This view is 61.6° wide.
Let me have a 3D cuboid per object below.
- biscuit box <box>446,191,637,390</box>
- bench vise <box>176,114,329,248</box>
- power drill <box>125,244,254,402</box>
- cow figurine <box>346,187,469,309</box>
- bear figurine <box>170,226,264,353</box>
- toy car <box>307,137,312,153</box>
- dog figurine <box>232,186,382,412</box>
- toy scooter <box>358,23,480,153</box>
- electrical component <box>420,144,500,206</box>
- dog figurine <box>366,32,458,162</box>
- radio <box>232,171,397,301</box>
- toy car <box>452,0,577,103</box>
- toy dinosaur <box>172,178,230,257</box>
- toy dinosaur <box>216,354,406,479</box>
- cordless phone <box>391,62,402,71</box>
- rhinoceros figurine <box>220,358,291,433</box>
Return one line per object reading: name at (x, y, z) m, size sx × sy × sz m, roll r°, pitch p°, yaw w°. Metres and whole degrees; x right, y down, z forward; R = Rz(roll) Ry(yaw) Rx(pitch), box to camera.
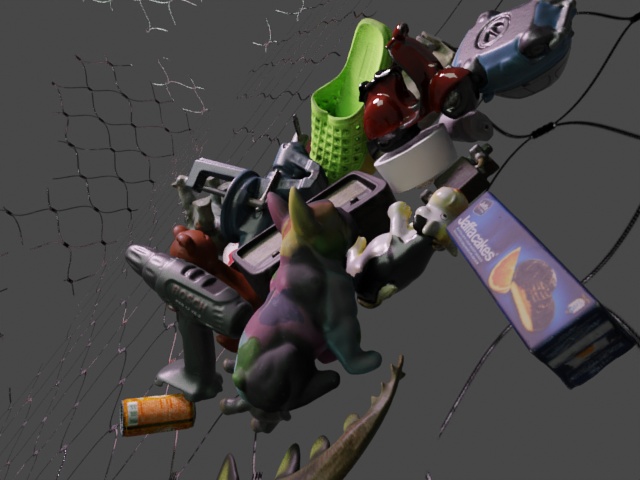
biscuit box at (0.179, 0.031, 0.471) m, size 0.063 × 0.059 × 0.203 m, roll -44°, pitch 24°, yaw 15°
bench vise at (-0.117, -0.088, 0.858) m, size 0.241 × 0.128 × 0.223 m, roll 16°, pitch 86°, yaw 19°
power drill at (-0.207, 0.128, 0.820) m, size 0.086 × 0.232 × 0.207 m, roll -22°, pitch -54°, yaw -60°
cow figurine at (0.102, 0.010, 0.629) m, size 0.167 × 0.068 × 0.098 m, roll -38°, pitch 32°, yaw 34°
bear figurine at (-0.185, 0.074, 0.888) m, size 0.132 × 0.195 × 0.120 m, roll -53°, pitch 27°, yaw -4°
toy car at (-0.010, -0.179, 1.124) m, size 0.089 × 0.053 × 0.202 m, roll -38°, pitch 20°, yaw 2°
dog figurine at (-0.030, 0.054, 0.595) m, size 0.191 × 0.219 × 0.108 m, roll -20°, pitch 6°, yaw -23°
toy scooter at (0.109, -0.199, 0.701) m, size 0.075 × 0.135 × 0.184 m, roll -42°, pitch 13°, yaw -35°
electrical component at (0.172, -0.075, 0.658) m, size 0.102 × 0.045 × 0.078 m, roll -41°, pitch 27°, yaw 22°
dog figurine at (0.155, -0.208, 0.840) m, size 0.172 × 0.121 × 0.190 m, roll -25°, pitch -27°, yaw -54°
radio at (-0.002, -0.002, 0.749) m, size 0.229 × 0.073 × 0.131 m, roll -36°, pitch 22°, yaw -9°
toy car at (0.251, -0.231, 0.671) m, size 0.162 × 0.103 × 0.109 m, roll -7°, pitch 56°, yaw 53°
toy dinosaur at (-0.223, -0.033, 1.166) m, size 0.131 × 0.191 × 0.405 m, roll -22°, pitch 28°, yaw -11°
toy dinosaur at (-0.078, 0.295, 0.496) m, size 0.471 × 0.105 × 0.199 m, roll -42°, pitch 21°, yaw 8°
cordless phone at (0.123, -0.278, 0.927) m, size 0.184 × 0.089 × 0.146 m, roll -36°, pitch -33°, yaw -55°
rhinoceros figurine at (-0.069, 0.158, 0.711) m, size 0.112 × 0.073 × 0.190 m, roll -40°, pitch 26°, yaw 25°
